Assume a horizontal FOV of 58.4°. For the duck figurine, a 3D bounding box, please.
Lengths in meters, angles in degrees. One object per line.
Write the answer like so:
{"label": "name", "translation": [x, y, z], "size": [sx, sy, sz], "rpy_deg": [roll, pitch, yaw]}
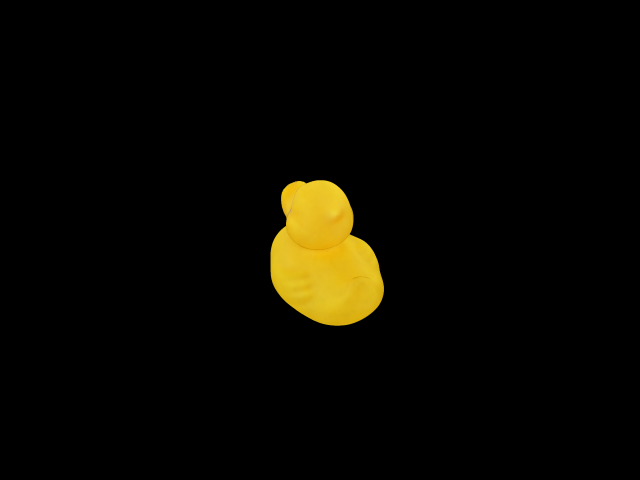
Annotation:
{"label": "duck figurine", "translation": [0.004, 0.001, 0.400], "size": [0.078, 0.086, 0.104], "rpy_deg": [-24, 50, -22]}
